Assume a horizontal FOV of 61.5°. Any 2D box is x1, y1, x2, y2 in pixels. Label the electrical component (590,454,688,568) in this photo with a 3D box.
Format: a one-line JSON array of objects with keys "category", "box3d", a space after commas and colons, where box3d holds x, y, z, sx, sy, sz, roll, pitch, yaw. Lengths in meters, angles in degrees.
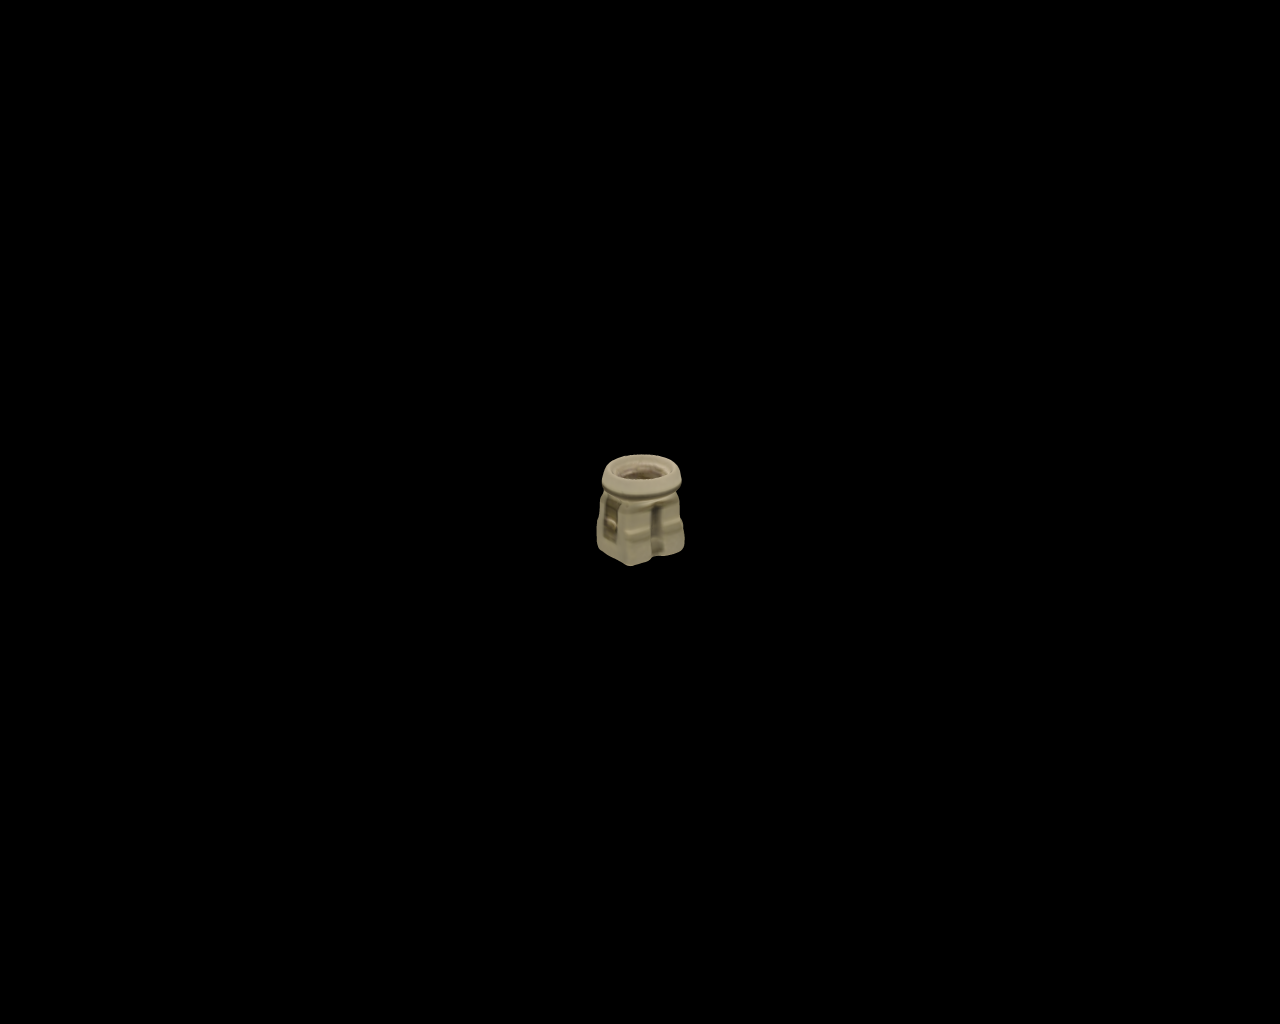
[{"category": "electrical component", "box3d": [0.001, -0.003, 0.650, 0.066, 0.055, 0.048, -16, 27, -34]}]
